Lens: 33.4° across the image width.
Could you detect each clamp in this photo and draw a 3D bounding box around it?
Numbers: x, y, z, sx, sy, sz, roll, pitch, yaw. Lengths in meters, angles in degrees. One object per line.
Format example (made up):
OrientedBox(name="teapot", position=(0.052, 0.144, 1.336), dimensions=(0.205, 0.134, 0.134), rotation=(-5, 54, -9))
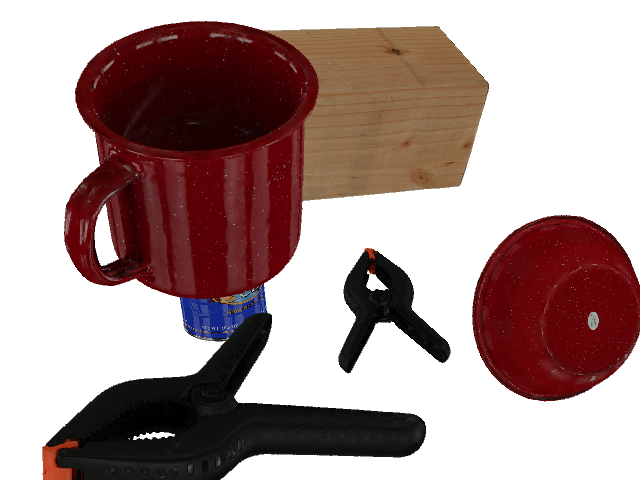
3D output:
OrientedBox(name="clamp", position=(-0.067, 0.098, 0.625), dimensions=(0.209, 0.036, 0.165), rotation=(-9, 26, -31))
OrientedBox(name="clamp", position=(0.080, 0.078, 1.189), dimensions=(0.120, 0.171, 0.039), rotation=(5, -43, -4))

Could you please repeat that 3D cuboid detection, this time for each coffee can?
OrientedBox(name="coffee can", position=(-0.119, 0.032, 1.247), dimensions=(0.103, 0.140, 0.103), rotation=(-4, 26, 2))

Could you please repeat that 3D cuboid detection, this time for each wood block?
OrientedBox(name="wood block", position=(0.000, -0.090, 0.751), dimensions=(0.205, 0.090, 0.091), rotation=(-6, 41, -22))

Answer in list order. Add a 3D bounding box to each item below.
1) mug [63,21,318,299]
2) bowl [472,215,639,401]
OrientedBox(name="mug", position=(-0.055, -0.024, 0.428), dimensions=(0.093, 0.081, 0.117), rotation=(26, 48, 24))
OrientedBox(name="bowl", position=(0.210, 0.061, 0.887), dimensions=(0.162, 0.162, 0.055), rotation=(0, 7, -19))
